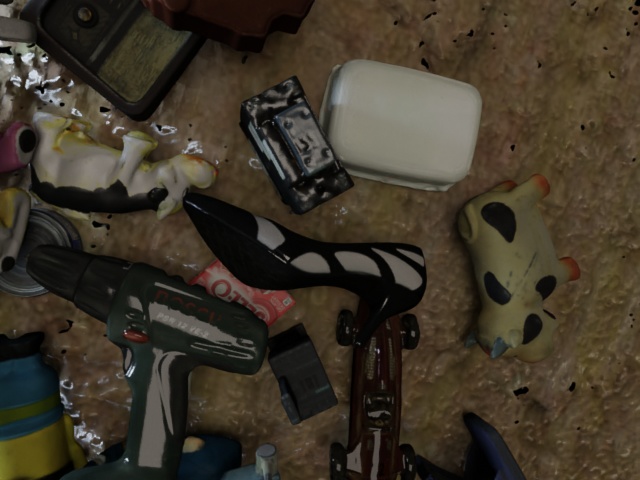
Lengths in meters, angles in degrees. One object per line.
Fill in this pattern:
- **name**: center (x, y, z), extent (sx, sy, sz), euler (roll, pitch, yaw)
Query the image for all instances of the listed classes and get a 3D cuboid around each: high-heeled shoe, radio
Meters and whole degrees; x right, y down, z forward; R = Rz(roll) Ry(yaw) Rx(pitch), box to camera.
- **high-heeled shoe**: center (-0.001, -0.002, 0.534), extent (0.248, 0.086, 0.145), euler (40, 54, -7)
- **radio**: center (-0.156, -0.239, 0.501), extent (0.131, 0.073, 0.229), euler (36, 86, -14)

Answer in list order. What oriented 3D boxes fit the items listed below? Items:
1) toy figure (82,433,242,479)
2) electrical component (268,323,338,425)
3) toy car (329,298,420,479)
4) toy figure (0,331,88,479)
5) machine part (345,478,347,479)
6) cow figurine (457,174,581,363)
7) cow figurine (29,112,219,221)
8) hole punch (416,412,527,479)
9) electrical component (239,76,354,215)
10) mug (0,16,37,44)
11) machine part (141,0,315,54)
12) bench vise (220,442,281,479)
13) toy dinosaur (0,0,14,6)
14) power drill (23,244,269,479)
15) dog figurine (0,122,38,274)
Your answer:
- **toy figure**: center (-0.158, 0.227, 0.541), extent (0.155, 0.058, 0.064), euler (1, 87, -4)
- **electrical component**: center (-0.018, 0.133, 0.526), extent (0.048, 0.119, 0.074), euler (-24, 94, -7)
- **toy car**: center (0.059, 0.160, 0.559), extent (0.089, 0.053, 0.202), euler (6, 80, -6)
- **toy figure**: center (-0.281, 0.180, 0.502), extent (0.082, 0.089, 0.180), euler (-4, 97, 3)
- **machine part**: center (0.054, 0.312, 0.576), extent (0.039, 0.084, 0.139), euler (-17, 83, 20)
- **cow figurine**: center (0.202, 0.042, 0.572), extent (0.127, 0.085, 0.194), euler (-24, 99, -13)
- **cow figurine**: center (-0.187, -0.056, 0.513), extent (0.167, 0.068, 0.098), euler (15, 97, -6)
- **hole punch**: center (0.166, 0.259, 0.559), extent (0.092, 0.142, 0.116), euler (-32, 84, -7)
- **electrical component**: center (-0.025, -0.083, 0.504), extent (0.058, 0.134, 0.114), euler (-32, 99, -8)
- **mug**: center (-0.282, -0.169, 0.420), extent (0.109, 0.107, 0.080), euler (-7, 109, -18)
- **machine part**: center (-0.074, -0.253, 0.453), extent (0.179, 0.056, 0.179), euler (-1, 95, -14)
- **bench vise**: center (-0.070, 0.304, 0.517), extent (0.224, 0.129, 0.240), euler (-6, 112, -16)
- **toy dinosaur**: center (-0.325, -0.317, 0.461), extent (0.198, 0.105, 0.470), euler (10, 103, -14)
- **power drill**: center (-0.173, 0.125, 0.487), extent (0.232, 0.086, 0.207), euler (14, 72, -11)
- **dog figurine**: center (-0.362, -0.069, 0.448), extent (0.219, 0.108, 0.191), euler (16, 100, 10)
